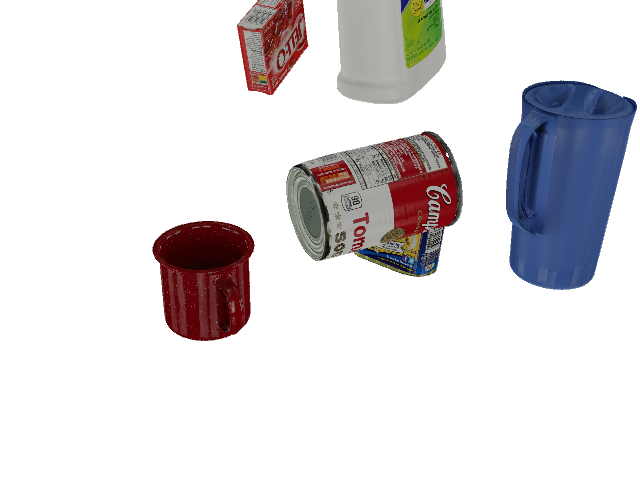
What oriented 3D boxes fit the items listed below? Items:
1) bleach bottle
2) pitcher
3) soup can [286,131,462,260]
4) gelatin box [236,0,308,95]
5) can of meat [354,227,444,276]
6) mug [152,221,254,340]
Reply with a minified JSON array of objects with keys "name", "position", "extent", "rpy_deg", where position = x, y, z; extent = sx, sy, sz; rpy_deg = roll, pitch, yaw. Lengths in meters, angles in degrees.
[{"name":"bleach bottle","position":[0.046,-0.237,0.801],"extent":[0.068,0.251,0.102],"rpy_deg":[13,39,29]},{"name":"pitcher","position":[0.292,-0.063,1.306],"extent":[0.149,0.243,0.145],"rpy_deg":[4,27,2]},{"name":"soup can","position":[0.036,-0.031,0.725],"extent":[0.102,0.068,0.069],"rpy_deg":[-15,5,-19]},{"name":"gelatin box","position":[-0.043,-0.193,1.011],"extent":[0.030,0.073,0.089],"rpy_deg":[13,46,20]},{"name":"can of meat","position":[0.089,-0.015,1.185],"extent":[0.102,0.084,0.057],"rpy_deg":[22,26,31]},{"name":"mug","position":[-0.100,0.044,0.985],"extent":[0.093,0.081,0.117],"rpy_deg":[-17,34,-27]}]
